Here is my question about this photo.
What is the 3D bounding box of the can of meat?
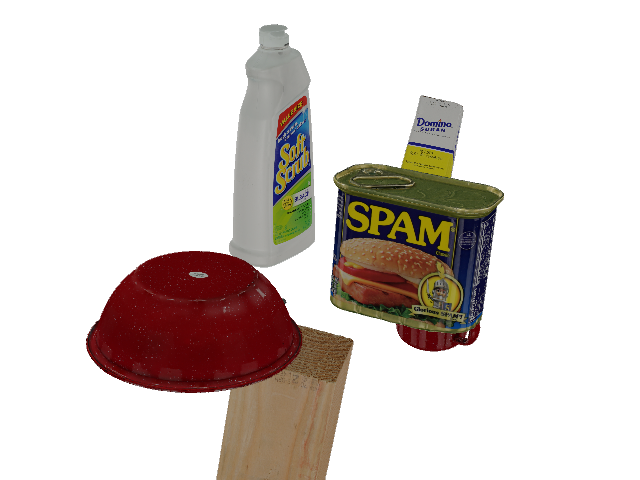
[{"bbox_3d":[0.057,0.005,0.665,0.102,0.084,0.057,13,22,23],"label":"can of meat"}]

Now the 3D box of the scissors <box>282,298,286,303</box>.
[{"bbox_3d":[-0.112,0.101,1.149,0.201,0.016,0.096,-7,31,-24],"label":"scissors"}]

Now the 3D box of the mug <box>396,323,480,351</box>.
[{"bbox_3d":[0.134,0.075,1.187,0.093,0.081,0.117,-25,41,-31],"label":"mug"}]

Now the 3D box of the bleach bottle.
[{"bbox_3d":[-0.053,-0.104,1.149,0.068,0.251,0.102,20,32,36],"label":"bleach bottle"}]

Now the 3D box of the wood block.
[{"bbox_3d":[-0.038,0.186,0.961,0.090,0.206,0.090,13,22,7],"label":"wood block"}]

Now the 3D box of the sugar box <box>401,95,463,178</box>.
[{"bbox_3d":[0.083,-0.029,0.892,0.048,0.176,0.093,14,-40,8],"label":"sugar box"}]

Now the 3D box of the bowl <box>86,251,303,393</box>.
[{"bbox_3d":[-0.092,0.050,0.792,0.162,0.055,0.162,2,22,-1],"label":"bowl"}]
